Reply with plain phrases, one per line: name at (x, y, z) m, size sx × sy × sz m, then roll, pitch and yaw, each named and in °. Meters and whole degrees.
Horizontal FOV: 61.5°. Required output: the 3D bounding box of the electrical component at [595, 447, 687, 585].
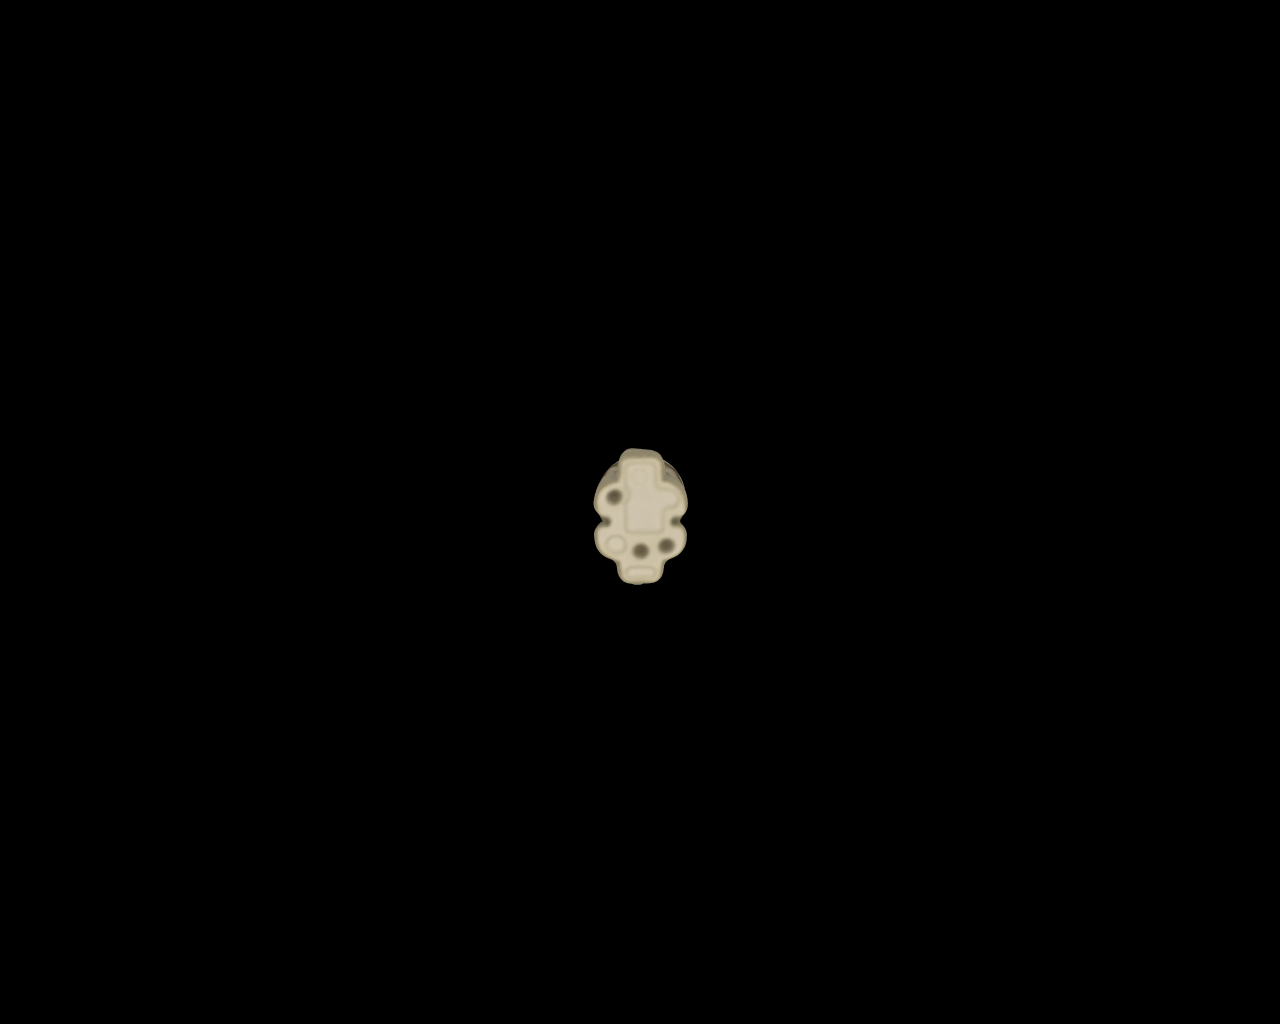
electrical component at (0.001, -0.003, 0.650) m, size 0.058 × 0.078 × 0.057 m, roll 0°, pitch 16°, yaw 0°
